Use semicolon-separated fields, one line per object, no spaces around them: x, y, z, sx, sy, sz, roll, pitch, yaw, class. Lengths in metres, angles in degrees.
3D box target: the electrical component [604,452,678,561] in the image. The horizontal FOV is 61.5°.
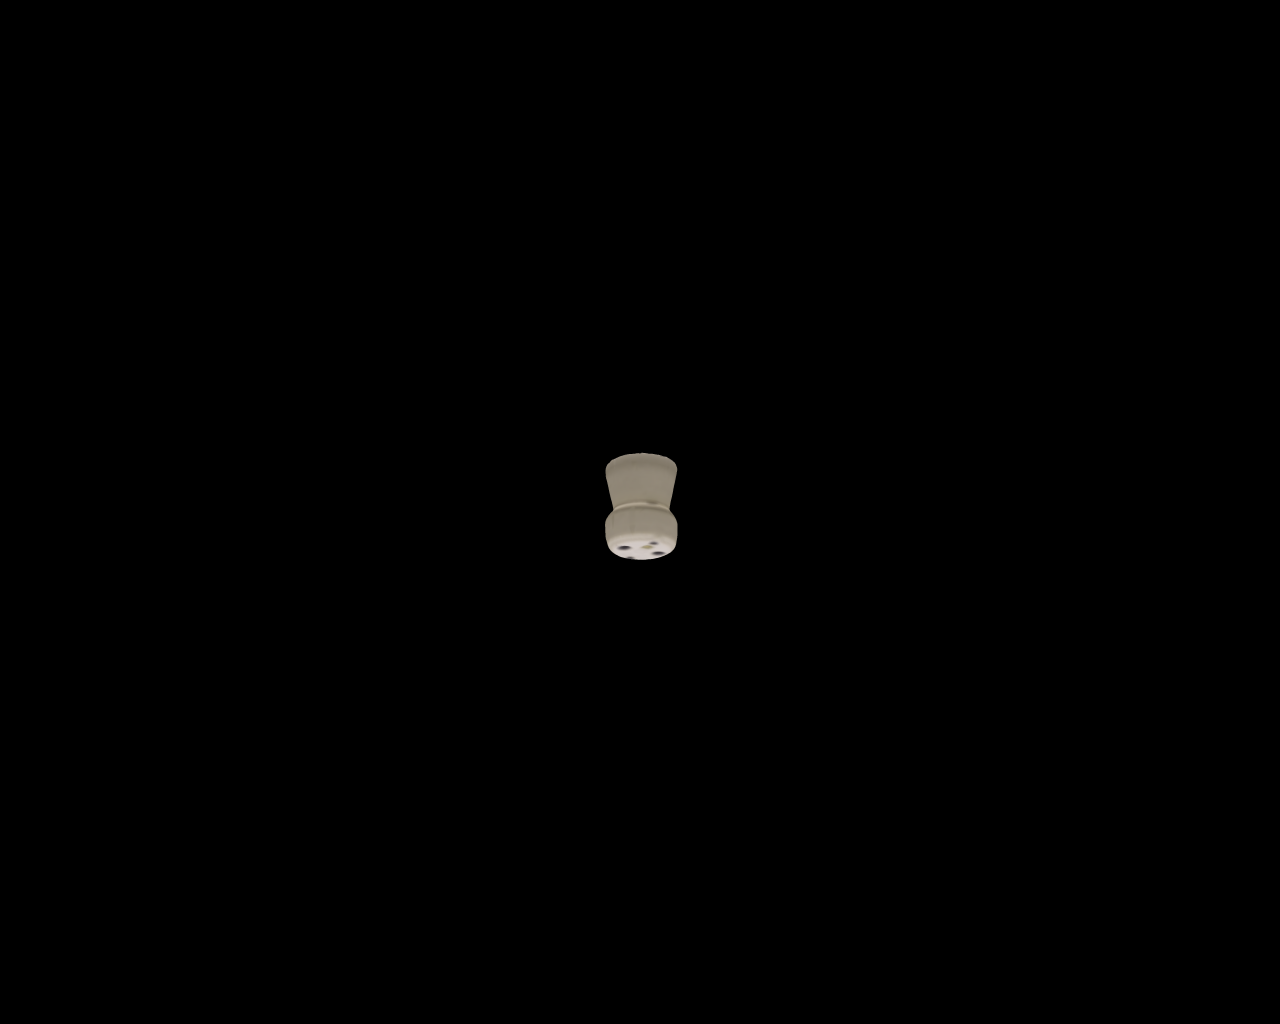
0.001;-0.003;0.650;0.045;0.055;0.044;0;-21;0;electrical component
